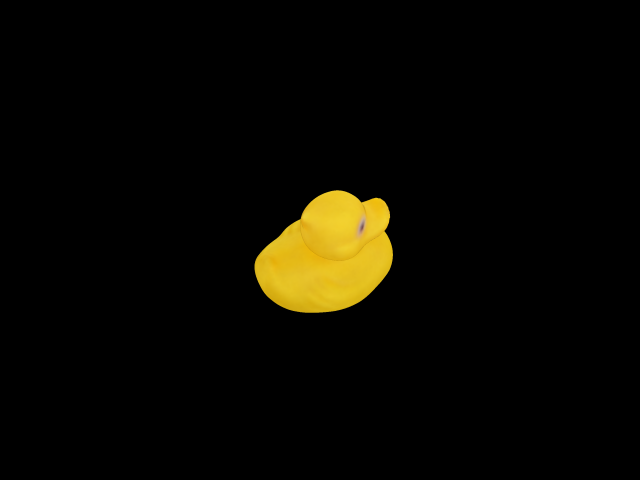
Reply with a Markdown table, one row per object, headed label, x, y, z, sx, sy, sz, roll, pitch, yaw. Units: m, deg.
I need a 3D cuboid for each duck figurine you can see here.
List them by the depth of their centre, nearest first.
| label | x | y | z | sx | sy | sz | roll | pitch | yaw |
| --- | --- | --- | --- | --- | --- | --- | --- | --- | --- |
| duck figurine | 0.004 | 0.001 | 0.400 | 0.104 | 0.086 | 0.077 | -18 | 61 | -10 |
